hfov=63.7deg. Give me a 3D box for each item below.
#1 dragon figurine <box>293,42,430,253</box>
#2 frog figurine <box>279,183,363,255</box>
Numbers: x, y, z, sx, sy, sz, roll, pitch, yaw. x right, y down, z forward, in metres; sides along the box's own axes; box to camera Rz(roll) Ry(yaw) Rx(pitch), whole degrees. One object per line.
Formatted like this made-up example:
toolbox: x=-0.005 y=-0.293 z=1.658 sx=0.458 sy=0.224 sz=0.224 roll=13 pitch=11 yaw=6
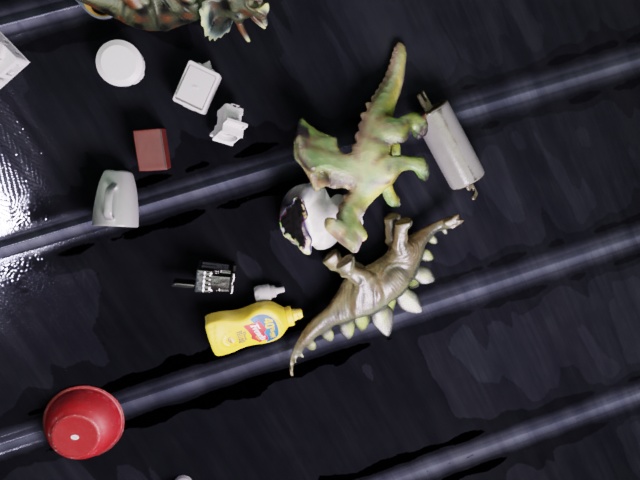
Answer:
dragon figurine: x=0.069 y=-0.181 z=0.961 sx=0.243 sy=0.413 sz=0.121 roll=-1 pitch=-7 yaw=-24
frog figurine: x=0.003 y=-0.052 z=1.024 sx=0.161 sy=0.137 sz=0.122 roll=-22 pitch=6 yaw=-40
